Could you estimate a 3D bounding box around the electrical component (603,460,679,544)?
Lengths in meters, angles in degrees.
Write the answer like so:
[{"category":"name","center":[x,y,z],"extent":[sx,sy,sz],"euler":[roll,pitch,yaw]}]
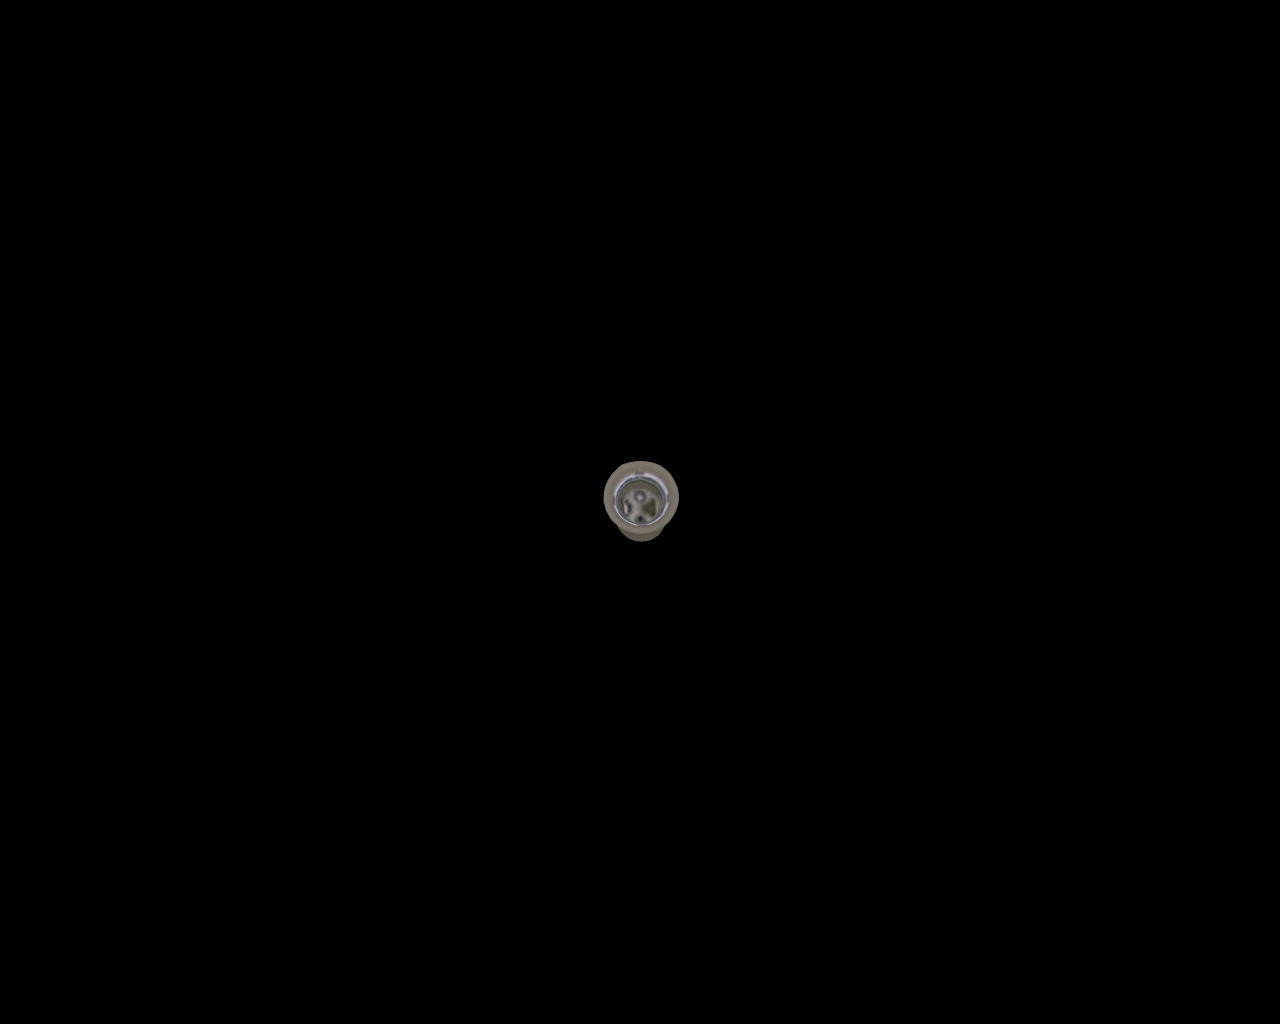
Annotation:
[{"category":"electrical component","center":[0.001,-0.003,0.650],"extent":[0.044,0.044,0.065],"euler":[0,-12,0]}]
